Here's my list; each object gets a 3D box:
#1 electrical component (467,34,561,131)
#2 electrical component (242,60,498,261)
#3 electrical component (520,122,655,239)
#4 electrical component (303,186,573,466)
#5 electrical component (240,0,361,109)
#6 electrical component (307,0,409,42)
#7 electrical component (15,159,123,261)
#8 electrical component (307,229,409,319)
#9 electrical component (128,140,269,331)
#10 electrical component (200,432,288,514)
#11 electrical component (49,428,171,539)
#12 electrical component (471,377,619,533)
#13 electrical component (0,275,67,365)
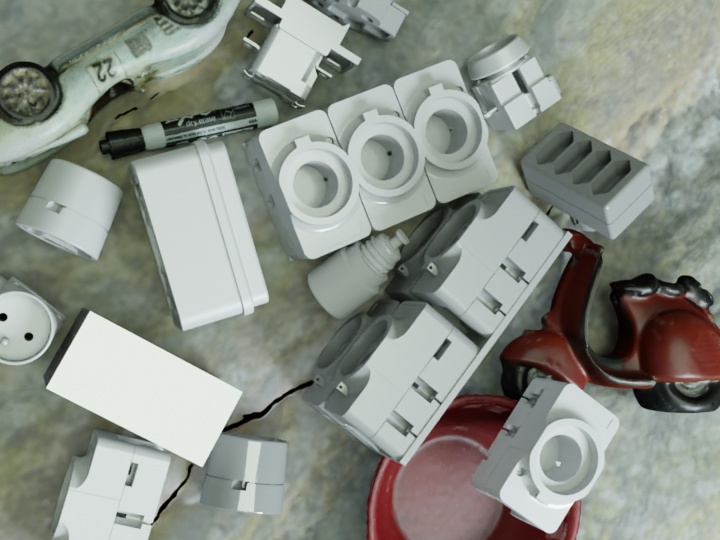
[{"bbox_3d":[0.108,-0.137,0.781,0.066,0.048,0.055,-35,107,-15],"label":"electrical component"},{"bbox_3d":[0.009,-0.075,0.740,0.150,0.062,0.089,-24,97,-16],"label":"electrical component"},{"bbox_3d":[0.170,-0.054,0.790,0.047,0.083,0.075,-43,140,-13],"label":"electrical component"},{"bbox_3d":[0.046,0.031,0.728,0.060,0.105,0.186,40,78,-13],"label":"electrical component"},{"bbox_3d":[-0.046,-0.149,0.734,0.081,0.042,0.063,29,85,-15],"label":"electrical component"},{"bbox_3d":[0.001,-0.203,0.741,0.078,0.058,0.057,28,85,-15],"label":"electrical component"},{"bbox_3d":[-0.183,-0.039,0.684,0.055,0.055,0.047,26,78,-16],"label":"electrical component"},{"bbox_3d":[0.000,0.000,0.735,0.078,0.040,0.040,-38,102,16],"label":"electrical component"},{"bbox_3d":[-0.105,-0.023,0.696,0.057,0.078,0.113,-17,95,-14],"label":"electrical component"},{"bbox_3d":[-0.076,0.134,0.717,0.055,0.055,0.047,10,83,-17],"label":"electrical component"},{"bbox_3d":[-0.163,0.152,0.690,0.056,0.050,0.089,17,85,-17],"label":"electrical component"},{"bbox_3d":[0.125,0.123,0.720,0.050,0.056,0.089,37,79,-14],"label":"electrical component"},{"bbox_3d":[-0.225,0.022,0.658,0.079,0.077,0.044,40,79,-13],"label":"electrical component"}]
